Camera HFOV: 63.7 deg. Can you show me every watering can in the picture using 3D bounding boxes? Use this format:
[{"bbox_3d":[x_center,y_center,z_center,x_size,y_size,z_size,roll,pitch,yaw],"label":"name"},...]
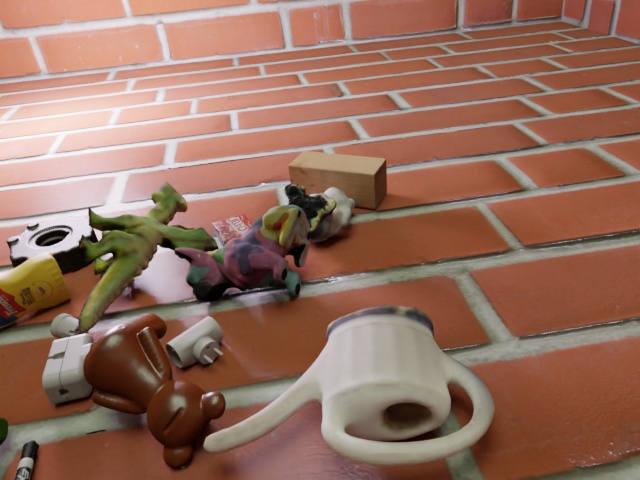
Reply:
[{"bbox_3d":[0.039,0.184,0.666,0.347,0.102,0.229,-2,31,4],"label":"watering can"}]

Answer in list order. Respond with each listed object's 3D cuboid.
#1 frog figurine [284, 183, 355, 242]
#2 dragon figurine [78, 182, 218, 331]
[{"bbox_3d":[0.003,-0.054,1.078,0.137,0.123,0.159,1,-5,25],"label":"frog figurine"},{"bbox_3d":[-0.321,0.016,1.000,0.243,0.119,0.420,-4,40,-15],"label":"dragon figurine"}]
